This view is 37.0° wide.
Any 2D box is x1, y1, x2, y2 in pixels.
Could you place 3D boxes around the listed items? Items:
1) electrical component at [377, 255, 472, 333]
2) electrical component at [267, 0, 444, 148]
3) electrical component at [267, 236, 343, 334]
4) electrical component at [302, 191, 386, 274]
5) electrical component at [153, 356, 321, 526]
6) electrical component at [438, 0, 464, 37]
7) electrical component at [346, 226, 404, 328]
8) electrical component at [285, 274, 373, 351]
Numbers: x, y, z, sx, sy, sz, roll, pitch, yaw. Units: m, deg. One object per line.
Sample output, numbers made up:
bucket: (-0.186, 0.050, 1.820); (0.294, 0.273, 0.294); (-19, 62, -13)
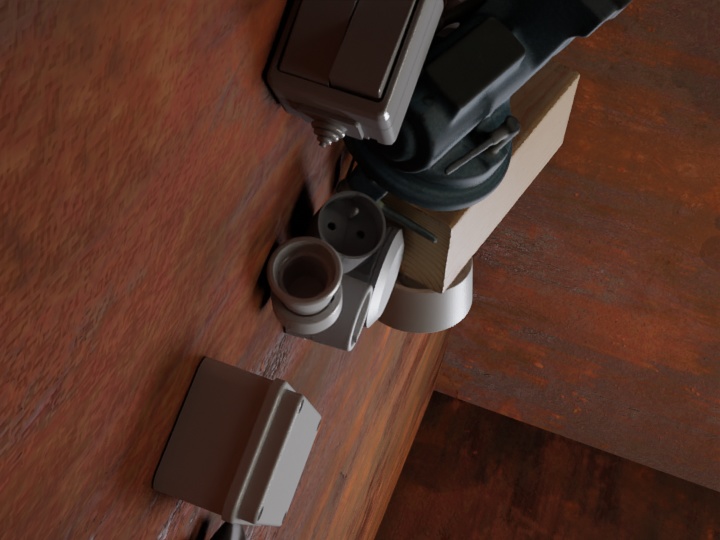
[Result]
electrical component: (0.056, 0.001, 1.021); (0.108, 0.108, 0.060); (-63, 163, -45)
electrical component: (-0.003, -0.106, 0.521); (0.061, 0.062, 0.096); (54, 56, -80)
electrical component: (-0.033, 0.011, 0.655); (0.055, 0.045, 0.045); (92, 19, -66)
electrical component: (-0.015, -0.020, 0.695); (0.081, 0.043, 0.043); (142, -30, -71)
electrical component: (-0.064, 0.100, 0.605); (0.113, 0.057, 0.078); (76, 34, -75)
electrical component: (0.093, -0.223, 0.958); (0.077, 0.044, 0.079); (-58, 164, -58)
electrical component: (0.000, 0.000, 0.827); (0.080, 0.051, 0.080); (19, 90, -82)
electrical component: (-0.021, 0.027, 0.761); (0.055, 0.047, 0.055); (19, 90, -82)
